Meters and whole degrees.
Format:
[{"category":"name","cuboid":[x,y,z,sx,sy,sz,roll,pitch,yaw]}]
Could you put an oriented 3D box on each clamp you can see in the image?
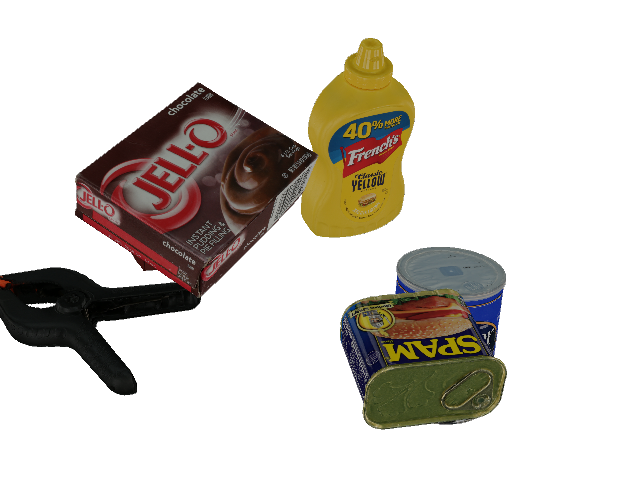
[{"category":"clamp","cuboid":[-0.184,0.055,0.857,0.172,0.039,0.120,21,38,22]}]

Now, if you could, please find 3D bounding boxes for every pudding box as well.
[{"category":"pudding box","cuboid":[-0.069,-0.032,0.607,0.090,0.039,0.113,33,47,13]}]

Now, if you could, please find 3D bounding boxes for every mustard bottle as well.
[{"category":"mustard bottle","cuboid":[0.035,-0.092,0.944,0.096,0.192,0.058,-13,45,-19]}]

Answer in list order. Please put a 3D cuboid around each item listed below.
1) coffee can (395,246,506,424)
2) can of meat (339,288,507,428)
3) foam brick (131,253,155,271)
[{"category":"coffee can","cuboid":[0.119,0.090,1.029,0.103,0.140,0.103,3,25,-1]},{"category":"can of meat","cuboid":[0.070,0.082,0.766,0.102,0.057,0.084,-5,36,-12]},{"category":"foam brick","cuboid":[-0.149,-0.006,1.085,0.078,0.051,0.053,-7,22,-22]}]
